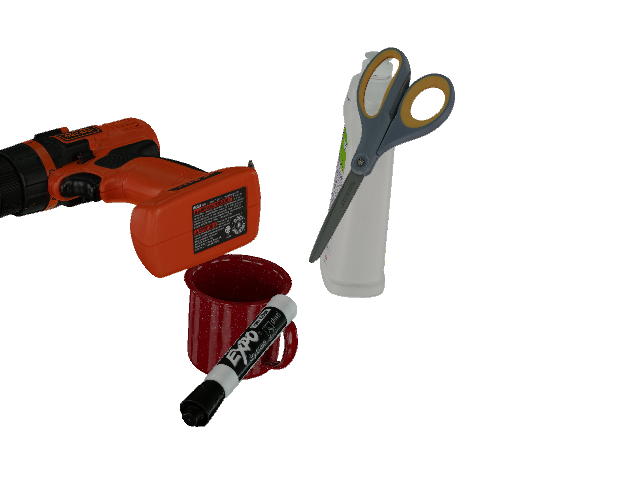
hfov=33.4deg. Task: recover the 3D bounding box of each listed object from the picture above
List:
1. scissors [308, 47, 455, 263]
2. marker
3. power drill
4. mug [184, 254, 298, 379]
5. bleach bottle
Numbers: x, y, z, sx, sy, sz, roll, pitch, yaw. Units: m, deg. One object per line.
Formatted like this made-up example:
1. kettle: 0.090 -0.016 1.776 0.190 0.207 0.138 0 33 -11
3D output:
1. scissors: 0.056 -0.070 0.919 0.096 0.202 0.016 9 -11 21
2. marker: -0.047 0.070 0.630 0.020 0.020 0.121 0 28 28
3. power drill: -0.149 -0.033 0.744 0.188 0.057 0.184 22 34 38
4. mug: -0.065 0.073 0.931 0.117 0.081 0.093 24 31 32
5. bleach bottle: 0.046 -0.071 1.120 0.068 0.251 0.102 2 29 -9
